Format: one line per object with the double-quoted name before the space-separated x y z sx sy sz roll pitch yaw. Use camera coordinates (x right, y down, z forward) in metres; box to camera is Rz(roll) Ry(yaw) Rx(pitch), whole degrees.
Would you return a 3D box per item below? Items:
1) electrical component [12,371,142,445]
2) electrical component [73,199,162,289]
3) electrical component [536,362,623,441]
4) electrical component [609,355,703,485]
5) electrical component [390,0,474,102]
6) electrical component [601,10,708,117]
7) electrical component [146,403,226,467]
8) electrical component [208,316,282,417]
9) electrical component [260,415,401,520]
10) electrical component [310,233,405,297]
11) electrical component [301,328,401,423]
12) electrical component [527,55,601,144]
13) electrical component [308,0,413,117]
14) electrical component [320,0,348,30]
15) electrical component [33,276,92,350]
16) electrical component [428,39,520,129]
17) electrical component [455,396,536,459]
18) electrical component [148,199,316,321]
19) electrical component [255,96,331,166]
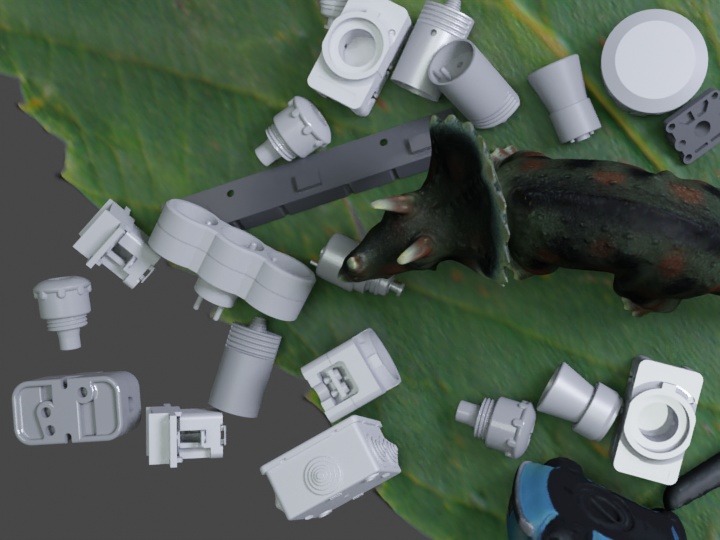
"electrical component" -0.238 0.116 0.915 0.095 0.059 0.053 -5 89 8
"electrical component" -0.201 -0.020 0.906 0.064 0.081 0.042 42 97 -17
"electrical component" 0.176 0.106 0.863 0.055 0.045 0.045 29 94 7
"electrical component" 0.233 0.117 0.849 0.050 0.056 0.089 14 92 8
"electrical component" 0.061 -0.184 0.879 0.043 0.043 0.081 25 94 7
"electrical component" 0.231 -0.161 0.851 0.080 0.051 0.080 0 90 8
"electrical component" -0.146 0.137 0.898 0.064 0.081 0.042 0 90 -14
"electrical component" -0.095 0.078 0.902 0.043 0.043 0.081 17 92 8
"electrical component" -0.020 0.161 0.865 0.100 0.100 0.048 -30 73 7
"electrical component" 0.000 0.000 0.890 0.078 0.040 0.040 26 94 7
"electrical component" -0.004 0.083 0.866 0.056 0.089 0.050 -31 86 7
"electrical component" 0.167 -0.135 0.866 0.044 0.044 0.065 -23 92 8
"electrical component" 0.001 -0.178 0.882 0.050 0.056 0.089 28 94 7
"electrical component" -0.018 -0.239 0.893 0.040 0.040 0.078 13 110 8
"electrical component" -0.253 0.037 0.926 0.048 0.048 0.062 -5 96 8
"electrical component" 0.095 -0.144 0.863 0.043 0.081 0.043 -22 50 29
"electrical component" 0.109 0.123 0.874 0.062 0.048 0.048 16 92 15
"electrical component" -0.112 0.006 0.884 0.138 0.052 0.073 29 105 3
"electrical component" -0.059 -0.111 0.897 0.062 0.048 0.048 -34 85 14
